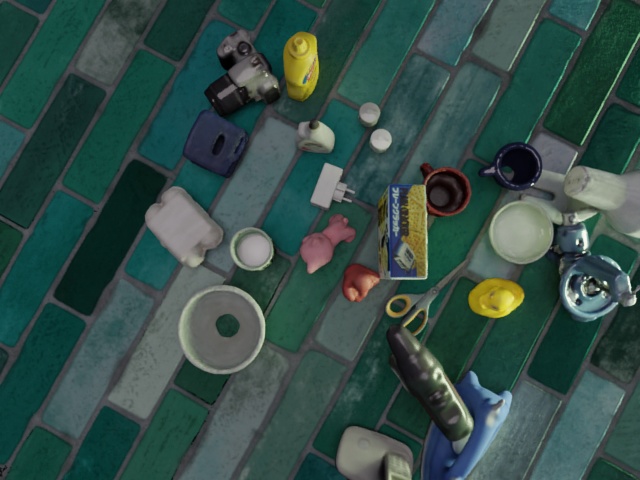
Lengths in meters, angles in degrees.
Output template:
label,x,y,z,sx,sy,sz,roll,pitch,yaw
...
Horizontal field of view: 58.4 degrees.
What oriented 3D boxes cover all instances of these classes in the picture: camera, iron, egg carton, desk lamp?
label,x,y,z,sx,sy,sz,roll,pitch,yaw
camera,-0.166,-0.319,1.122,0.137,0.101,0.143,-34,86,-2
iron,0.264,0.382,1.052,0.118,0.141,0.258,28,87,3
egg carton,-0.266,-0.025,1.119,0.150,0.069,0.107,45,88,3
desk lamp,0.497,-0.077,1.044,0.203,0.213,0.118,14,86,2

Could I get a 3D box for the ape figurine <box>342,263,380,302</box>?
label,x,y,z,sx,sy,sz,roll,pitch,yaw
ape figurine,0.078,0.081,1.098,0.078,0.092,0.076,-15,86,0

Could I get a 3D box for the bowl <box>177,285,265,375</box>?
label,x,y,z,sx,sy,sz,roll,pitch,yaw
bowl,-0.184,0.170,1.103,0.167,0.074,0.167,0,86,1

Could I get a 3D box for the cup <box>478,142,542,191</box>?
label,x,y,z,sx,sy,sz,roll,pitch,yaw
cup,0.357,-0.132,1.108,0.117,0.095,0.092,-11,86,0

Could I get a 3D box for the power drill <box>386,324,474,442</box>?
label,x,y,z,sx,sy,sz,roll,pitch,yaw
power drill,0.182,0.243,1.028,0.075,0.208,0.229,-35,86,-2

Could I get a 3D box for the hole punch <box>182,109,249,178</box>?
label,x,y,z,sx,sy,sz,roll,pitch,yaw
hole punch,-0.201,-0.188,1.119,0.101,0.091,0.109,24,87,2

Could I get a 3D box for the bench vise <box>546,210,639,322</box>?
label,x,y,z,sx,sy,sz,roll,pitch,yaw
bench vise,0.477,0.054,1.033,0.121,0.219,0.207,-33,86,-1

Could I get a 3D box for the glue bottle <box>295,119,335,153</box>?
label,x,y,z,sx,sy,sz,roll,pitch,yaw
glue bottle,-0.011,-0.200,1.077,0.078,0.173,0.037,4,86,1

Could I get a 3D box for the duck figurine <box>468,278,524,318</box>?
label,x,y,z,sx,sy,sz,roll,pitch,yaw
duck figurine,0.344,0.112,1.097,0.104,0.086,0.077,-11,86,0

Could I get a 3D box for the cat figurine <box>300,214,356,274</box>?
label,x,y,z,sx,sy,sz,roll,pitch,yaw
cat figurine,0.010,0.004,1.091,0.128,0.117,0.067,-44,87,-2

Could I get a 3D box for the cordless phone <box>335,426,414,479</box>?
label,x,y,z,sx,sy,sz,roll,pitch,yaw
cordless phone,0.101,0.414,1.029,0.147,0.185,0.094,18,87,2
